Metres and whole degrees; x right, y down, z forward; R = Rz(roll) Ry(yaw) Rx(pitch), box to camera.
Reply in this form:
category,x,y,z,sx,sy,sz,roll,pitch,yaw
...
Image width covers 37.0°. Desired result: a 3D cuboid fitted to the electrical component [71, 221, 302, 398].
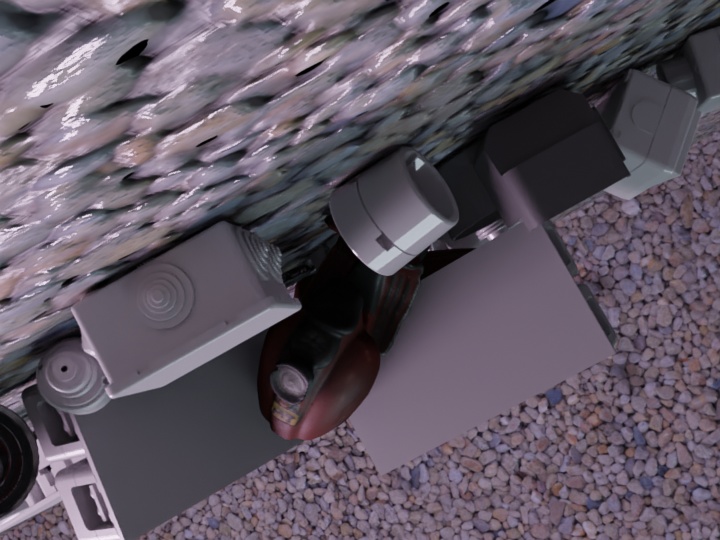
category,x,y,z,sx,sy,sz,roll,pitch,yaw
electrical component,-0.083,0.018,0.528,0.100,0.048,0.100,-29,175,3

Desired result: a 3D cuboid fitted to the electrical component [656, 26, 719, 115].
category,x,y,z,sx,sy,sz,roll,pitch,yaw
electrical component,0.239,-0.138,0.781,0.076,0.047,0.083,-17,177,8

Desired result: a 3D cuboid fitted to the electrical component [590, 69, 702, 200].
category,x,y,z,sx,sy,sz,roll,pitch,yaw
electrical component,0.196,-0.092,0.776,0.096,0.061,0.061,130,-17,-77

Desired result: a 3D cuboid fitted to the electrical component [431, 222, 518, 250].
category,x,y,z,sx,sy,sz,roll,pitch,yaw
electrical component,0.112,-0.025,1.048,0.077,0.043,0.079,-40,151,-19

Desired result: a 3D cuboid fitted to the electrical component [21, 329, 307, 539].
category,x,y,z,sx,sy,sz,roll,pitch,yaw
electrical component,-0.114,0.090,0.705,0.060,0.105,0.186,-19,-177,45

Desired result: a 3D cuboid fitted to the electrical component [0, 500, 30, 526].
category,x,y,z,sx,sy,sz,roll,pitch,yaw
electrical component,-0.312,0.178,0.805,0.108,0.060,0.108,-29,175,-3

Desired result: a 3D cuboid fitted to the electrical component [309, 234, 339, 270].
category,x,y,z,sx,sy,sz,roll,pitch,yaw
electrical component,0.000,0.000,0.777,0.048,0.055,0.066,-25,174,-41

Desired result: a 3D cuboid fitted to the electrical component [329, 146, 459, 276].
category,x,y,z,sx,sy,sz,roll,pitch,yaw
electrical component,0.019,-0.032,0.571,0.047,0.055,0.055,-35,173,24

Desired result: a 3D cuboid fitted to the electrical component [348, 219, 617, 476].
category,x,y,z,sx,sy,sz,roll,pitch,yaw
electrical component,0.074,0.052,0.763,0.186,0.105,0.060,-31,175,17

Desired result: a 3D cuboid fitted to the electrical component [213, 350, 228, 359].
category,x,y,z,sx,sy,sz,roll,pitch,yaw
electrical component,-0.089,0.028,0.628,0.077,0.044,0.079,-31,175,21

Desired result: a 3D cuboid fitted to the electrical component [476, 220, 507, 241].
category,x,y,z,sx,sy,sz,roll,pitch,yaw
electrical component,0.114,-0.044,0.942,0.048,0.062,0.048,-29,175,-3

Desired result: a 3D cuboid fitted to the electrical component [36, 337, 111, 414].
category,x,y,z,sx,sy,sz,roll,pitch,yaw
electrical component,-0.152,0.056,0.572,0.040,0.040,0.078,-28,175,-11

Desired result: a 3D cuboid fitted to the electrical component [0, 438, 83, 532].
category,x,y,z,sx,sy,sz,roll,pitch,yaw
electrical component,-0.266,0.169,0.976,0.186,0.060,0.105,-31,175,26

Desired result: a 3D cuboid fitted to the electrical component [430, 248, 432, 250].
category,x,y,z,sx,sy,sz,roll,pitch,yaw
electrical component,0.074,-0.018,1.091,0.081,0.043,0.043,-24,173,-46
